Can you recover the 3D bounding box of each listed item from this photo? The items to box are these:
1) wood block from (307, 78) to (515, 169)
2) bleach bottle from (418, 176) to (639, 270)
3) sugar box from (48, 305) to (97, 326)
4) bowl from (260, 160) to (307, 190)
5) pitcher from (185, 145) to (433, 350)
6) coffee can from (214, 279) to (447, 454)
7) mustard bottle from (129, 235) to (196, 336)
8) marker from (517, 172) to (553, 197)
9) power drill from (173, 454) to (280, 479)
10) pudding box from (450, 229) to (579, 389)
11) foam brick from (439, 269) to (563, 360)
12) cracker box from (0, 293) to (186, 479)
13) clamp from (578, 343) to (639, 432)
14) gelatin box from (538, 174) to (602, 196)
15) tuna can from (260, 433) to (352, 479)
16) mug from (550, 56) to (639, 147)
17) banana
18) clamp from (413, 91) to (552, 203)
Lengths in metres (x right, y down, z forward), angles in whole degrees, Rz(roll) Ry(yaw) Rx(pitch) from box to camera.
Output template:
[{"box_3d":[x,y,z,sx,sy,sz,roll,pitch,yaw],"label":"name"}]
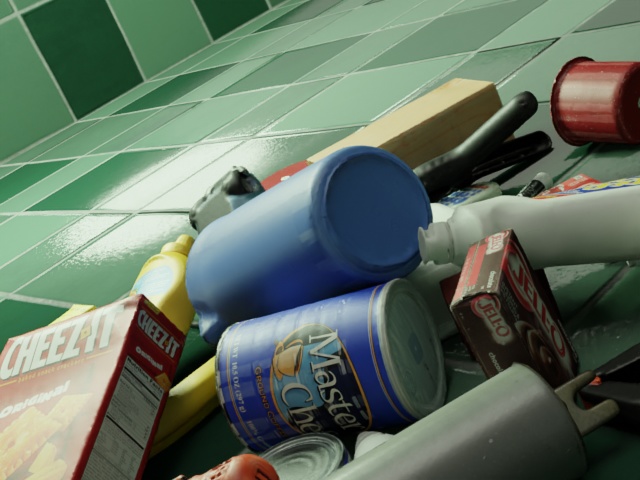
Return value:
[{"box_3d":[0.103,-0.093,1.187,0.206,0.090,0.091,-29,19,-14],"label":"wood block"},{"box_3d":[0.198,-0.012,0.766,0.250,0.068,0.102,-8,6,-5],"label":"bleach bottle"},{"box_3d":[-0.268,0.147,1.012,0.048,0.093,0.176,-4,28,47],"label":"sugar box"},{"box_3d":[-0.029,-0.054,1.304,0.162,0.055,0.162,-23,19,8],"label":"bowl"},{"box_3d":[-0.006,0.001,0.894,0.144,0.149,0.243,1,-16,-27],"label":"pitcher"},{"box_3d":[0.009,0.095,0.785,0.140,0.103,0.102,-17,21,25],"label":"coffee can"},{"box_3d":[-0.156,0.071,1.029,0.096,0.058,0.191,-28,34,41],"label":"mustard bottle"},{"box_3d":[0.185,-0.028,1.018,0.020,0.020,0.120,-4,28,47],"label":"marker"},{"box_3d":[-0.115,0.224,0.638,0.185,0.057,0.187,-36,16,29],"label":"power drill"},{"box_3d":[0.131,0.061,0.703,0.039,0.113,0.090,-20,19,25],"label":"pudding box"},{"box_3d":[0.139,0.048,0.825,0.078,0.053,0.051,-23,19,4],"label":"foam brick"},{"box_3d":[-0.214,0.157,0.859,0.164,0.072,0.213,-18,38,27],"label":"cracker box"},{"box_3d":[0.237,0.082,0.632,0.172,0.039,0.120,-24,12,21],"label":"clamp"},{"box_3d":[0.217,-0.023,0.948,0.089,0.030,0.073,-27,19,-4],"label":"gelatin box"},{"box_3d":[-0.015,0.169,0.724,0.086,0.034,0.086,-23,19,8],"label":"tuna can"},{"box_3d":[0.302,-0.137,1.079,0.117,0.093,0.082,5,4,-37],"label":"mug"},{"box_3d":[-0.136,0.151,0.920,0.197,0.037,0.070,-32,21,-20],"label":"banana"},{"box_3d":[0.143,-0.076,1.088,0.210,0.036,0.164,-29,-18,4],"label":"clamp"}]
